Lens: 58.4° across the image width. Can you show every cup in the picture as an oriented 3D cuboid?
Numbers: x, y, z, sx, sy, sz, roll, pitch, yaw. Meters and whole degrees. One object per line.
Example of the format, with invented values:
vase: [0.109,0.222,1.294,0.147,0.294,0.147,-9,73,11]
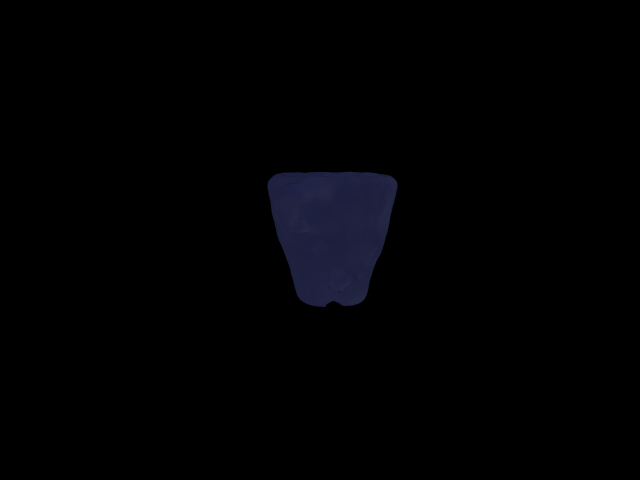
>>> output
cup: [0.004,0.001,0.400,0.091,0.095,0.118,4,10,24]
